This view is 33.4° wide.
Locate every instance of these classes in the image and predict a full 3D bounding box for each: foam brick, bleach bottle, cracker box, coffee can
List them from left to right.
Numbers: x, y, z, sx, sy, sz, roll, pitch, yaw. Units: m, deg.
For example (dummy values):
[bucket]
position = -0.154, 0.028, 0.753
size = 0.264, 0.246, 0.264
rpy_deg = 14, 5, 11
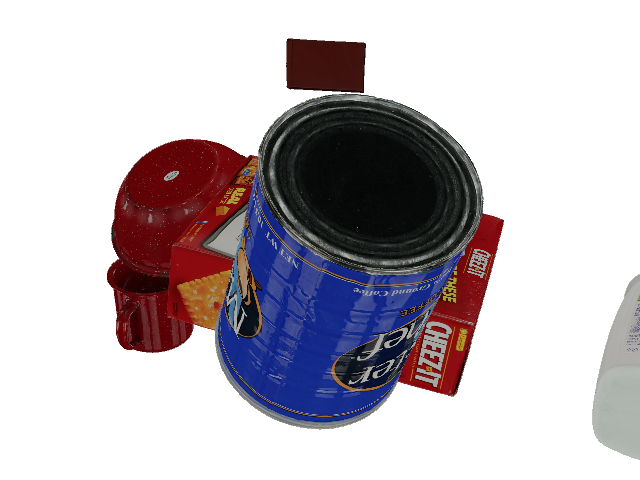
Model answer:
[foam brick]
position = 0.005, -0.180, 1.096
size = 0.078, 0.051, 0.053
rpy_deg = 2, 11, -6
[coffee can]
position = 0.008, 0.014, 0.520
size = 0.102, 0.103, 0.140
rpy_deg = 0, -37, -15
[cracker box]
position = 0.016, 0.020, 0.792
size = 0.214, 0.072, 0.164
rpy_deg = 15, 30, 10
[bleach bottle]
position = 0.258, 0.072, 0.752
size = 0.103, 0.068, 0.250
rpy_deg = 11, 21, 19

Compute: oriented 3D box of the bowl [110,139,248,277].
[bowl]
position = -0.129, -0.043, 0.992
size = 0.162, 0.162, 0.055
rpy_deg = 0, -41, 21

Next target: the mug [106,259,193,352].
[mug]
position = -0.184, 0.073, 1.145
size = 0.093, 0.081, 0.117
rpy_deg = 9, 32, 16
